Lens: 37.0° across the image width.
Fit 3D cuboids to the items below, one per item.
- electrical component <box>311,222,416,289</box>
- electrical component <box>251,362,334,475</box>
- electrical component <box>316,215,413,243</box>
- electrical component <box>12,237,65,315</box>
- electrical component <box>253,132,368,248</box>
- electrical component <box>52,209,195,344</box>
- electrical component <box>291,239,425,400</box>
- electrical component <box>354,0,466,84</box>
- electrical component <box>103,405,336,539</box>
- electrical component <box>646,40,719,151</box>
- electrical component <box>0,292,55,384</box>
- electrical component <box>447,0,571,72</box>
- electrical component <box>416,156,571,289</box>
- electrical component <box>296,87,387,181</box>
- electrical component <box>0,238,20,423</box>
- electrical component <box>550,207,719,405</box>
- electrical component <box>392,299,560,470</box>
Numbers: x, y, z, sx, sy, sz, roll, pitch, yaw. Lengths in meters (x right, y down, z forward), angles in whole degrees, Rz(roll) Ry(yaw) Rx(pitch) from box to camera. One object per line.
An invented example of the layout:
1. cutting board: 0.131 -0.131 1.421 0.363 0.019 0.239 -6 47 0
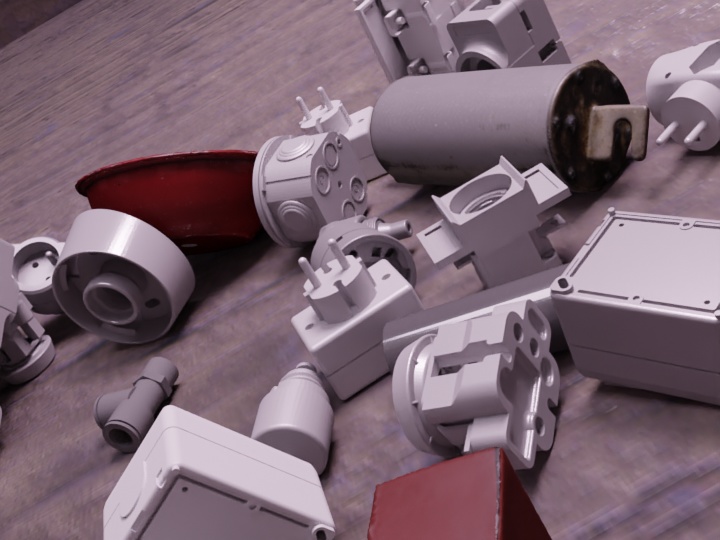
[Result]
1. electrical component: 0.000 0.000 0.648 0.055 0.055 0.047 -34 23 -7
2. electrical component: -0.033 0.077 0.563 0.040 0.040 0.078 -21 28 18
3. electrical component: 0.005 -0.019 0.699 0.061 0.035 0.035 -15 30 24
4. electrical component: -0.250 0.012 0.872 0.138 0.073 0.052 -2 62 6
5. electrical component: -0.035 -0.057 0.756 0.051 0.080 0.080 -6 35 31
6. electrical component: -0.169 0.004 0.771 0.099 0.099 0.064 -16 36 27
7. electrical component: -0.006 0.018 0.595 0.066 0.076 0.047 -33 26 -4
8. electrical component: 0.055 -0.159 0.791 0.063 0.121 0.078 4 42 45
9. electrical component: -0.058 0.110 0.478 0.061 0.096 0.061 -58 23 12
10. electrical component: 0.199 -0.095 0.616 0.079 0.043 0.077 -44 29 -26
11. electrical component: -0.269 0.054 0.831 0.066 0.055 0.048 -17 29 26
12. electrical component: 0.105 -0.144 0.748 0.056 0.089 0.050 -43 28 -22
13. electrical component: 0.077 -0.020 0.589 0.081 0.063 0.042 -29 25 3
14. electrical component: -0.021 -0.104 0.826 0.066 0.076 0.047 -21 28 19
15. electrical component: -0.310 0.067 0.767 0.105 0.060 0.186 -17 59 27
16. electrical component: 0.143 0.018 0.465 0.096 0.061 0.061 9 46 42
17. electrical component: 0.052 0.055 0.490 0.057 0.058 0.078 -14 45 34
